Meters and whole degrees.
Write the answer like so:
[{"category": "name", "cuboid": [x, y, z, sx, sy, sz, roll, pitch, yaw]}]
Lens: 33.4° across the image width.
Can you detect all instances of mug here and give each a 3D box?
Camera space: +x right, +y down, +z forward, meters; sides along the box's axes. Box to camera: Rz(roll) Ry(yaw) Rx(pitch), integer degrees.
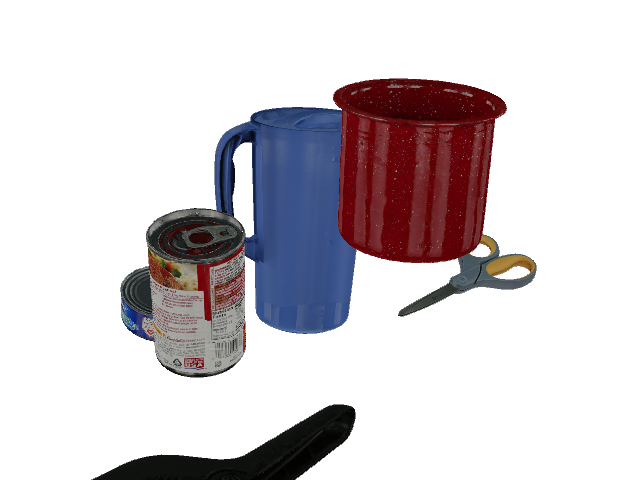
[{"category": "mug", "cuboid": [0.055, -0.043, 0.598, 0.093, 0.081, 0.117, 8, 23, 14]}]

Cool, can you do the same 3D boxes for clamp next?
[{"category": "clamp", "cuboid": [-0.046, 0.138, 0.572, 0.209, 0.036, 0.165, -1, 19, -13]}]

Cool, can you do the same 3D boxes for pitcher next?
[{"category": "pitcher", "cuboid": [-0.026, -0.024, 1.192, 0.149, 0.243, 0.144, 10, 19, 22]}]

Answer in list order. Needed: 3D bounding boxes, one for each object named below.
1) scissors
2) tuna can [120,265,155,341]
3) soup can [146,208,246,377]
[{"category": "scissors", "cuboid": [0.143, 0.034, 1.142, 0.201, 0.016, 0.096, -9, 41, -30]}, {"category": "tuna can", "cuboid": [-0.151, 0.061, 1.035, 0.086, 0.034, 0.086, 6, 33, -4]}, {"category": "soup can", "cuboid": [-0.086, 0.038, 0.757, 0.068, 0.102, 0.068, 1, 32, -1]}]
